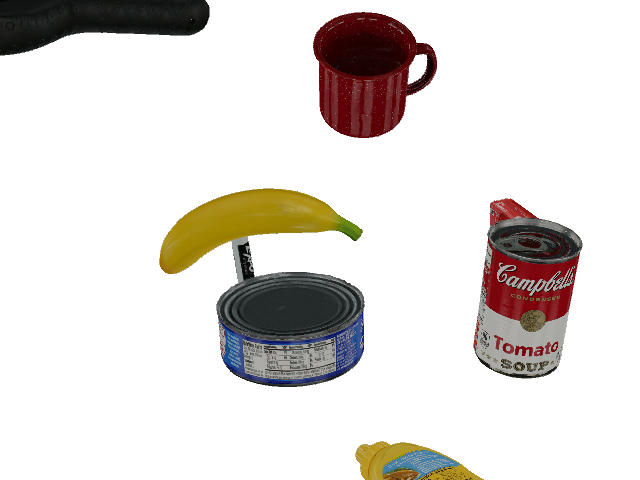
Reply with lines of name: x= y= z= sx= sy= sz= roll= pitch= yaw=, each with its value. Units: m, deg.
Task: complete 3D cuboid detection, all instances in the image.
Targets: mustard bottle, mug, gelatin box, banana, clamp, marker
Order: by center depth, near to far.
clamp: x=-0.165 y=-0.145 z=0.632 sx=0.171 sy=0.039 sz=0.120 roll=-11 pitch=31 yaw=-29
banana: x=-0.067 y=-0.008 z=0.878 sx=0.198 sy=0.069 sz=0.037 roll=-9 pitch=34 yaw=30
mustard bottle: x=0.099 y=0.231 z=0.970 sx=0.096 sy=0.058 sz=0.192 roll=-14 pitch=24 yaw=-36
mug: x=0.051 y=-0.152 z=0.986 sx=0.117 sy=0.093 sz=0.081 roll=-14 pitch=-38 yaw=-11
marker: x=-0.081 y=0.017 z=1.111 sx=0.020 sy=0.121 sz=0.020 roll=-5 pitch=30 yaw=3
gelatin box: x=0.207 y=0.010 z=1.124 sx=0.030 sy=0.089 sz=0.073 roll=-14 pitch=30 yaw=-16

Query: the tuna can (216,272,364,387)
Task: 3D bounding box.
tuna can: x=-0.017 y=0.051 z=0.621 sx=0.086 sy=0.034 sz=0.086 roll=-2 pitch=23 yaw=1

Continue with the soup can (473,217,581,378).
soup can: x=0.153 y=0.043 z=0.797 sx=0.068 sy=0.102 sz=0.068 roll=2 pitch=27 yaw=-1
